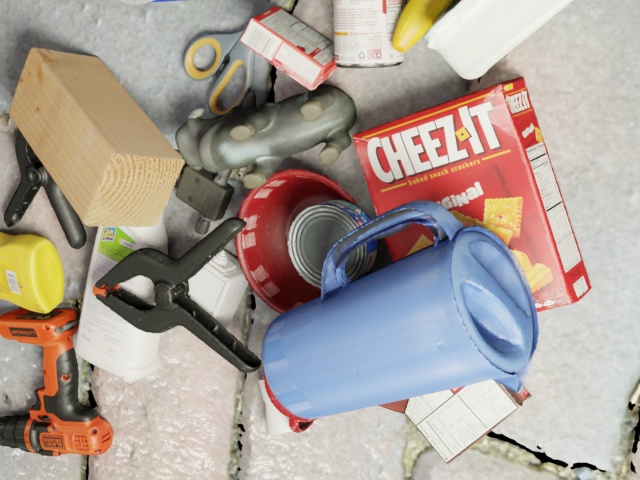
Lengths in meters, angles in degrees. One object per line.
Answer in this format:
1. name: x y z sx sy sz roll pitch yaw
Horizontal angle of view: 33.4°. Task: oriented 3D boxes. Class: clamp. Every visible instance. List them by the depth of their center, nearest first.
1. clamp: -0.153 0.046 1.137 0.210 0.036 0.164 9 106 28
2. clamp: -0.320 -0.071 1.268 0.120 0.039 0.172 22 119 15

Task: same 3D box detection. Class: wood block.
1. wood block: -0.244 -0.111 1.144 0.206 0.090 0.090 48 122 35

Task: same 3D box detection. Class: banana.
1. banana: 0.131 -0.253 0.962 0.037 0.069 0.198 39 121 -9

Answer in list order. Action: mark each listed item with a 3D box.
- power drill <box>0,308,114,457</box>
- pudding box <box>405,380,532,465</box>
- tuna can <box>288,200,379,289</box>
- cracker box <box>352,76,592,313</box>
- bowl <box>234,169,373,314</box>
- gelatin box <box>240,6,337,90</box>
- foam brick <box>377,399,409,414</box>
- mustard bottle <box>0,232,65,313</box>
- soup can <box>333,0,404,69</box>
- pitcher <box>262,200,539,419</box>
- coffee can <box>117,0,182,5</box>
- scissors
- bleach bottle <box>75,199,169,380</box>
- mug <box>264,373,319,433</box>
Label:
1. power drill: -0.353 0.181 1.343 0.185 0.057 0.188 -2 105 25
2. pudding box: 0.142 0.160 1.083 0.090 0.039 0.114 50 122 9
3. tuna can: 0.013 0.004 1.046 0.086 0.033 0.086 8 107 27
4. cracker box: 0.142 -0.026 1.013 0.164 0.072 0.214 -17 95 31
5. bowl: -0.007 0.001 1.109 0.162 0.055 0.162 8 107 26
6. gelatin box: -0.026 -0.189 1.050 0.089 0.073 0.030 35 118 2
7. foam brick: 0.065 0.128 1.083 0.053 0.051 0.078 16 87 56
8. mustard bottle: -0.410 0.029 1.329 0.192 0.058 0.096 10 125 26
9. soup can: 0.046 -0.217 1.016 0.069 0.068 0.102 5 106 27
10. pitcher: 0.061 0.077 0.972 0.243 0.144 0.149 -23 53 36
11. coffee can: -0.146 -0.288 1.057 0.103 0.140 0.103 8 107 26
12. scissors: -0.080 -0.225 1.111 0.096 0.016 0.202 34 113 19
13. bleach bottle: -0.214 0.028 1.224 0.103 0.068 0.251 22 110 22
14. mug: -0.010 0.153 1.136 0.093 0.081 0.117 25 113 20
